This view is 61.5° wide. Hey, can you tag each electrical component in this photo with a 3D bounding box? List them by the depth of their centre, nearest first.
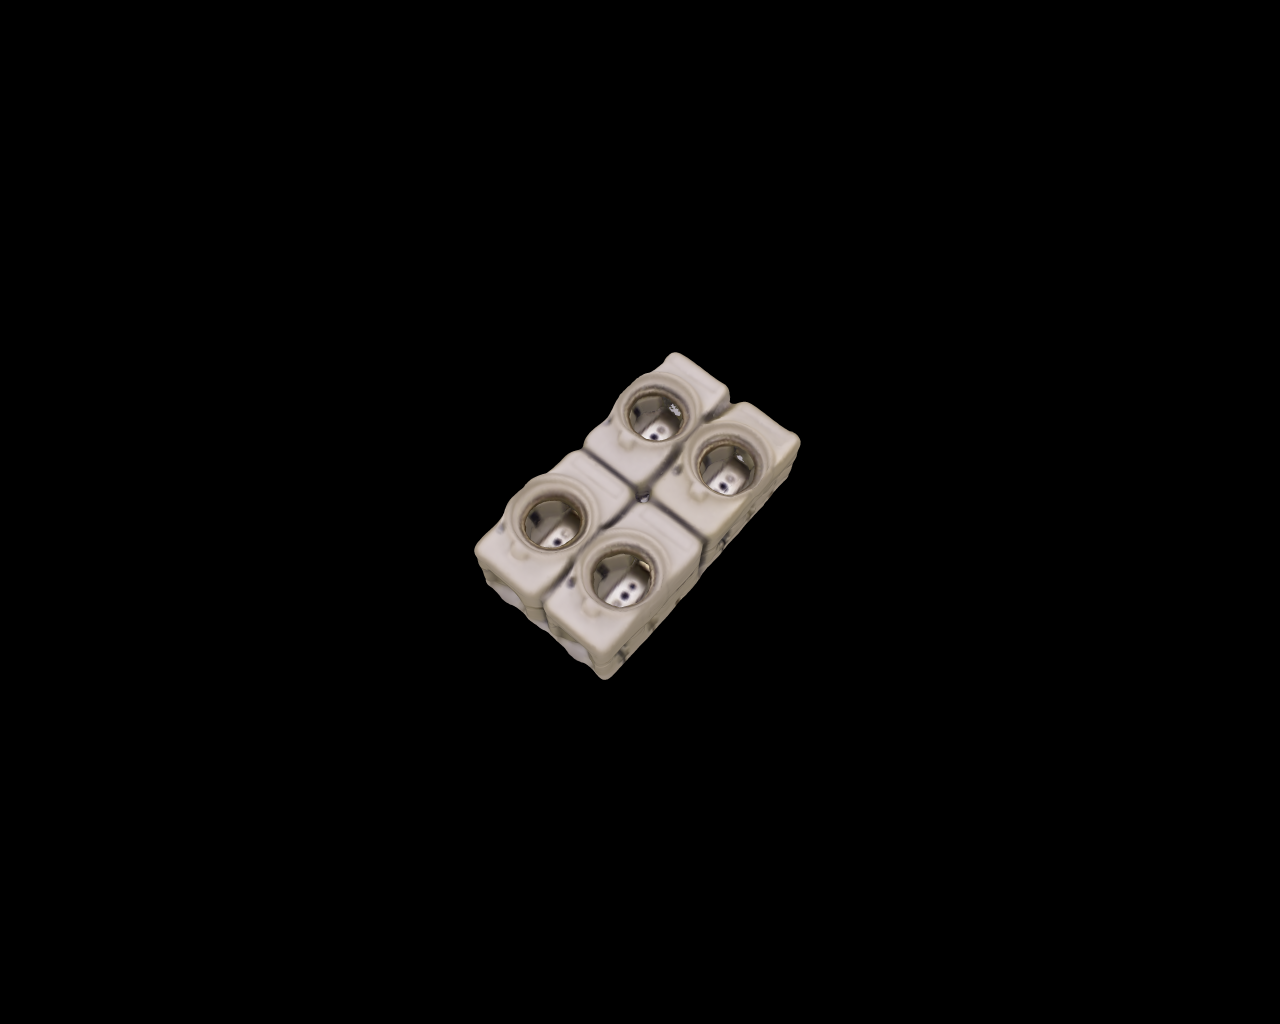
[{"bbox_3d":[0.001,-0.003,0.650,0.105,0.186,0.060,38,-19,16],"label":"electrical component"}]
